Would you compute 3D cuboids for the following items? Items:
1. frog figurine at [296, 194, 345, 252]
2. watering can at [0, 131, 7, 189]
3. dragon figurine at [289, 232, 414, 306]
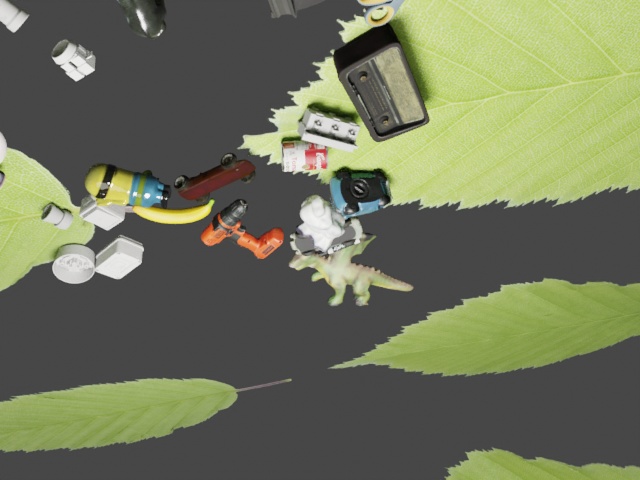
[{"bbox_3d":[0.004,-0.064,1.278,0.123,0.140,0.155,-17,-37,-17],"label":"frog figurine"},{"bbox_3d":[-0.776,-0.158,0.992,0.348,0.106,0.219,-7,-36,-6],"label":"watering can"},{"bbox_3d":[0.107,0.073,1.521,0.411,0.237,0.125,-2,44,-13],"label":"dragon figurine"}]
